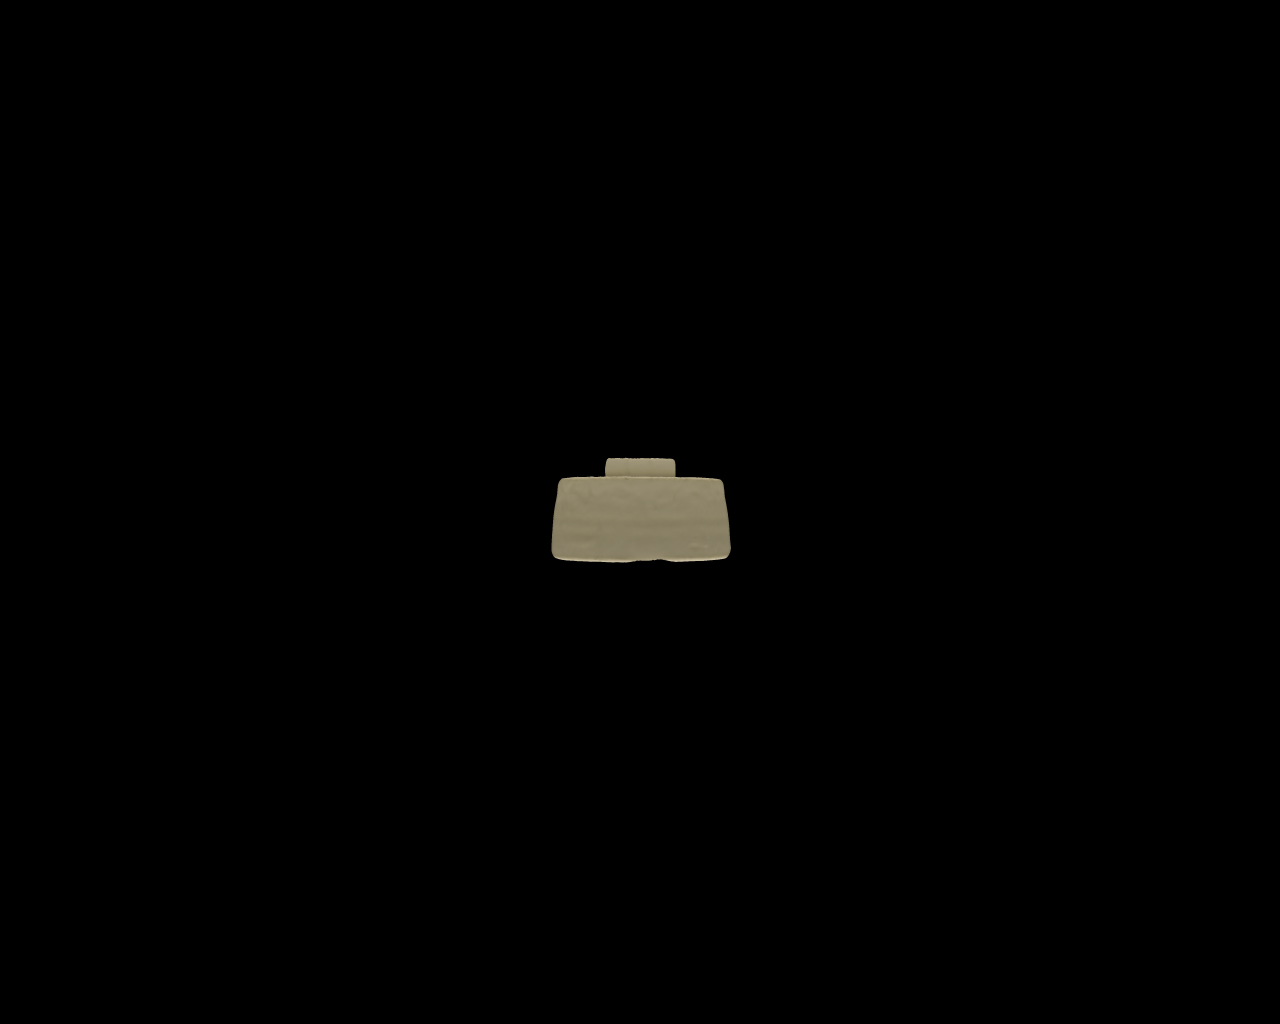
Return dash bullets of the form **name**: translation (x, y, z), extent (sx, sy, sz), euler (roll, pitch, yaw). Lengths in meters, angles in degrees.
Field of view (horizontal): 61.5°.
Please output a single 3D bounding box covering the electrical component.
- **electrical component**: translation (0.001, -0.003, 0.650), extent (0.108, 0.060, 0.108), euler (0, 0, 0)
